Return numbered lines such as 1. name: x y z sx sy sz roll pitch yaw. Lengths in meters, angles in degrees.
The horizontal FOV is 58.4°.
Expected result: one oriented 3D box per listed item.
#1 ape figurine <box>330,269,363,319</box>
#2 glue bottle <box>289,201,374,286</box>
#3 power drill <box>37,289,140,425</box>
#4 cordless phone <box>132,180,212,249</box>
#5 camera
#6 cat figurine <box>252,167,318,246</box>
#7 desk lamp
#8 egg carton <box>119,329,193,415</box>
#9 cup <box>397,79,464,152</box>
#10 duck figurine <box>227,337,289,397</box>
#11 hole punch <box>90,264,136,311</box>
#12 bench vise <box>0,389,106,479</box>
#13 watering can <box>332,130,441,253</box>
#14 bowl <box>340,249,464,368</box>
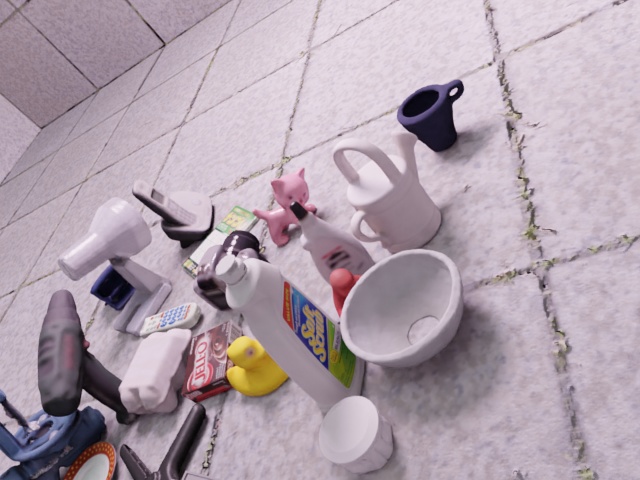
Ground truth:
1. ape figurine: 0.045 0.076 0.797 0.078 0.092 0.076 -49 35 -9
2. glue bottle: 0.008 0.003 0.841 0.078 0.174 0.037 -37 35 7
3. power drill: -0.385 0.213 0.968 0.075 0.209 0.229 -34 35 12
4. cordless phone: -0.324 -0.085 1.253 0.094 0.186 0.147 -31 36 15
5. camera: -0.149 0.041 1.018 0.142 0.101 0.137 -14 43 34
6. cat figurine: -0.063 -0.068 1.037 0.127 0.118 0.067 -32 36 14
7. desk lamp: -0.403 0.051 1.156 0.117 0.214 0.203 -1 51 44
8. egg carton: -0.271 0.222 0.969 0.107 0.070 0.150 -16 42 33
9. cup: 0.198 -0.202 0.948 0.117 0.095 0.091 -34 35 11
10. duck figurine: -0.100 0.176 0.836 0.104 0.086 0.077 -28 37 20
11. hole punch: -0.464 0.091 1.281 0.100 0.091 0.109 16 64 51
12. bench vise: -0.481 0.334 0.919 0.121 0.220 0.207 -9 46 39
13. watering can: 0.091 -0.082 0.833 0.100 0.195 0.173 -14 43 34
14. bowl: 0.113 0.097 0.722 0.167 0.075 0.167 -26 37 22
